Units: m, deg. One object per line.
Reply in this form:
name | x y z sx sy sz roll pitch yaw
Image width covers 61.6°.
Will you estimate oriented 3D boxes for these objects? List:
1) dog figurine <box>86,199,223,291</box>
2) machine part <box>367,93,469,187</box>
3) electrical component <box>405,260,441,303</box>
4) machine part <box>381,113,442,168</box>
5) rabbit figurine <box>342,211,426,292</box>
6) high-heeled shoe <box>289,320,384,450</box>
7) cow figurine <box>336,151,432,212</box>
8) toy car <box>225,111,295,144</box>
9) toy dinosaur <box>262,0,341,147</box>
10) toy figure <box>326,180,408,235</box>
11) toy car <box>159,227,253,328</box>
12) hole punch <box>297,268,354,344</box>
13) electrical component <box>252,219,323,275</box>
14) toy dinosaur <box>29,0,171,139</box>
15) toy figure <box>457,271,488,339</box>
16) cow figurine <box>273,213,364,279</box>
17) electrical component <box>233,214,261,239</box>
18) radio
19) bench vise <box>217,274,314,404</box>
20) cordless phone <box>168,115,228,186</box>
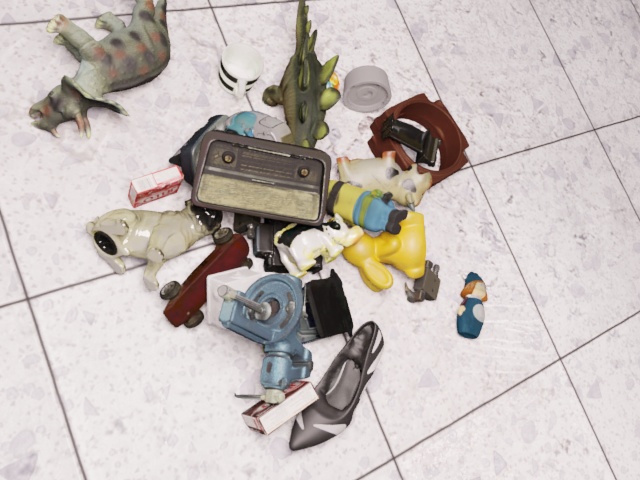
dog figurine | -0.283 -0.029 0.942 0.172 0.121 0.190 37 43 -3
machine part | 0.227 -0.220 1.223 0.201 0.087 0.201 -30 88 -29
electrical component | 0.218 0.088 1.143 0.078 0.045 0.102 35 61 -43
machine part | 0.194 -0.211 1.137 0.139 0.039 0.084 27 70 -15
rabbit figurine | 0.123 0.024 1.098 0.173 0.122 0.162 4 81 -8
high-heeled shoe | 0.033 0.251 0.944 0.086 0.145 0.249 27 45 24
cow figurine | 0.135 -0.118 1.119 0.195 0.085 0.127 -4 94 6
toy car | -0.099 -0.171 0.998 0.109 0.103 0.161 -38 109 -54
toy dinosaur | -0.032 -0.300 1.073 0.105 0.198 0.471 0 75 -27
toy figure | 0.076 -0.067 1.039 0.180 0.089 0.082 26 82 32
toy car | -0.201 0.066 0.950 0.202 0.053 0.089 -50 130 -27
hole punch | -0.005 0.134 1.014 0.115 0.092 0.142 -1 69 -52
electrical component | -0.064 0.006 1.036 0.134 0.058 0.115 4 70 -23
toy dinosaur | -0.358 -0.343 0.995 0.192 0.131 0.405 52 56 -15
toy figure | 0.334 0.137 1.170 0.064 0.058 0.154 49 50 -48
cow figurine | -0.002 -0.003 0.998 0.167 0.068 0.098 -27 76 -31
electrical component | -0.139 -0.040 1.014 0.021 0.063 0.094 25 52 -41
radio | -0.098 -0.108 0.926 0.230 0.073 0.131 9 100 -14
bench vise | -0.093 0.143 0.862 0.240 0.129 0.223 43 58 -54
cordless phone | -0.177 -0.130 1.017 0.184 0.089 0.146 48 44 -21
